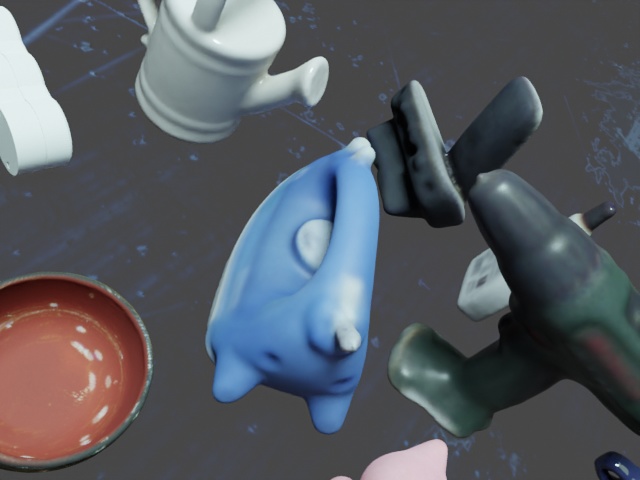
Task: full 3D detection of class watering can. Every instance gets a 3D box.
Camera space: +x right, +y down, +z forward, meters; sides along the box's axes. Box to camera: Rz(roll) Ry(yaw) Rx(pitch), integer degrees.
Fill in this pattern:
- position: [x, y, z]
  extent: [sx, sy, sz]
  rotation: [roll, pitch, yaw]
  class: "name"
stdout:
- position: [-0.072, -0.171, 0.464]
  extent: [0.173, 0.193, 0.101]
  rotation: [22, 53, -18]
  class: "watering can"

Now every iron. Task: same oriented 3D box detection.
- position: [0.004, 0.002, 0.438]
  extent: [0.119, 0.141, 0.258]
  rotation: [22, 53, -18]
  class: "iron"

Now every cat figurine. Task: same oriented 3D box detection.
- position: [0.031, 0.180, 0.360]
  extent: [0.128, 0.117, 0.067]
  rotation: [-15, 71, -37]
  class: "cat figurine"

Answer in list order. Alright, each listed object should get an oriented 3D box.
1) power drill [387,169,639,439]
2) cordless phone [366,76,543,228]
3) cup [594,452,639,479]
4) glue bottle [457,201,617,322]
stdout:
- position: [0.147, 0.074, 0.436]
  extent: [0.230, 0.208, 0.076]
  rotation: [38, 49, -5]
  class: "power drill"
- position: [0.135, -0.110, 0.557]
  extent: [0.094, 0.184, 0.147]
  rotation: [0, 62, -31]
  class: "cordless phone"
- position: [0.251, 0.232, 0.476]
  extent: [0.118, 0.094, 0.092]
  rotation: [49, 49, 4]
  class: "cup"
- position: [0.198, 0.014, 0.527]
  extent: [0.037, 0.172, 0.078]
  rotation: [37, 50, -6]
  class: "glue bottle"
